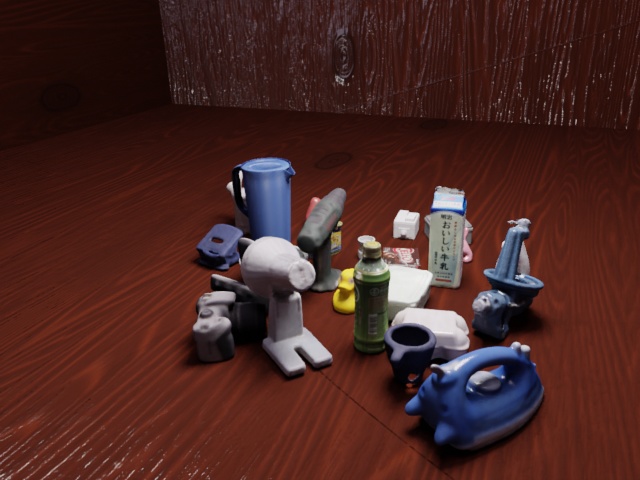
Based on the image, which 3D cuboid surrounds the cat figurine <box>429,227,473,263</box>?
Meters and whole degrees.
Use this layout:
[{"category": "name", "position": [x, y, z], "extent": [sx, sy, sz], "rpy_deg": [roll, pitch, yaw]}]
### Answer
[{"category": "cat figurine", "position": [0.328, 0.002, 1.460], "extent": [0.128, 0.118, 0.067], "rpy_deg": [-11, 25, -21]}]

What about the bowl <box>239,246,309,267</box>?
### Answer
[{"category": "bowl", "position": [-0.109, 0.073, 1.377], "extent": [0.167, 0.075, 0.167], "rpy_deg": [-1, 23, 1]}]

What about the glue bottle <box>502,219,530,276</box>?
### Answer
[{"category": "glue bottle", "position": [0.444, 0.033, 1.311], "extent": [0.078, 0.173, 0.037], "rpy_deg": [6, 25, 18]}]

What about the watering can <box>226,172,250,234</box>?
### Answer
[{"category": "watering can", "position": [-0.214, -0.126, 1.695], "extent": [0.172, 0.194, 0.101], "rpy_deg": [8, 25, 22]}]

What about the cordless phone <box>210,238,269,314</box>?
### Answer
[{"category": "cordless phone", "position": [-0.173, 0.071, 1.245], "extent": [0.147, 0.185, 0.094], "rpy_deg": [13, 28, 31]}]

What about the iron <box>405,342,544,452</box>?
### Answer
[{"category": "iron", "position": [0.267, 0.226, 0.914], "extent": [0.259, 0.141, 0.118], "rpy_deg": [-13, 26, -25]}]

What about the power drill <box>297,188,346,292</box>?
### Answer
[{"category": "power drill", "position": [0.012, 0.005, 1.358], "extent": [0.075, 0.208, 0.230], "rpy_deg": [7, 25, 19]}]

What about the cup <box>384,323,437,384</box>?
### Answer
[{"category": "cup", "position": [0.153, 0.213, 1.009], "extent": [0.091, 0.095, 0.118], "rpy_deg": [11, 26, 26]}]

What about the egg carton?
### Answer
[{"category": "egg carton", "position": [0.211, 0.183, 1.107], "extent": [0.150, 0.069, 0.107], "rpy_deg": [3, 24, 10]}]

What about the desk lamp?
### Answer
[{"category": "desk lamp", "position": [-0.062, 0.114, 1.103], "extent": [0.118, 0.214, 0.202], "rpy_deg": [-14, 26, -26]}]

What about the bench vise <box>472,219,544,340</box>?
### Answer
[{"category": "bench vise", "position": [0.384, 0.078, 1.150], "extent": [0.121, 0.220, 0.208], "rpy_deg": [9, 26, 24]}]

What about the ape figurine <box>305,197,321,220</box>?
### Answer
[{"category": "ape figurine", "position": [-0.009, -0.082, 1.710], "extent": [0.076, 0.092, 0.077], "rpy_deg": [-10, 25, -19]}]

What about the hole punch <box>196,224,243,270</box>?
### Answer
[{"category": "hole punch", "position": [-0.260, 0.017, 1.496], "extent": [0.108, 0.091, 0.101], "rpy_deg": [14, 28, 32]}]

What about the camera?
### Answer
[{"category": "camera", "position": [-0.177, 0.161, 1.144], "extent": [0.137, 0.101, 0.143], "rpy_deg": [-3, 23, -3]}]

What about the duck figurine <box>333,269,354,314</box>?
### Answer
[{"category": "duck figurine", "position": [0.068, 0.104, 1.279], "extent": [0.077, 0.086, 0.105], "rpy_deg": [10, 26, 25]}]
